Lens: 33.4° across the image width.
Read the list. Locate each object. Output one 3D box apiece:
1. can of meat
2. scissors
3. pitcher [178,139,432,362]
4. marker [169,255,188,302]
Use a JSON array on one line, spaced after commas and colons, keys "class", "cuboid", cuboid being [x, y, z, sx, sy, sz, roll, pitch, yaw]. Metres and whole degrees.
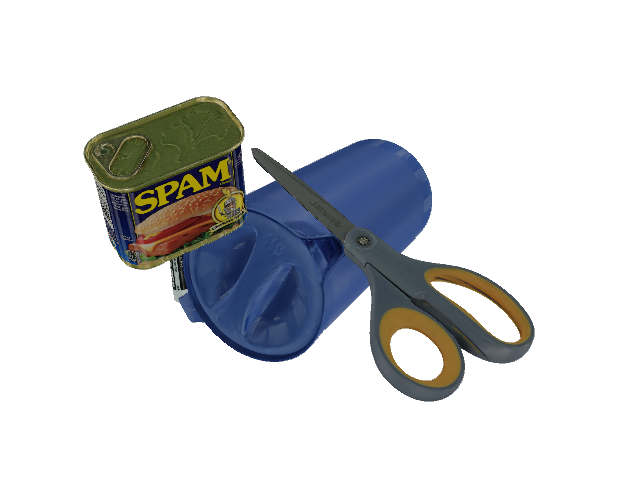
[{"class": "can of meat", "cuboid": [-0.100, -0.037, 0.719, 0.102, 0.084, 0.057, -24, 53, -18]}, {"class": "scissors", "cuboid": [0.019, 0.019, 0.587, 0.202, 0.016, 0.096, 29, 52, 17]}, {"class": "pitcher", "cuboid": [-0.006, -0.002, 0.931, 0.149, 0.145, 0.242, 24, 31, 21]}, {"class": "marker", "cuboid": [-0.159, 0.011, 1.179, 0.020, 0.121, 0.020, -4, 23, 1]}]
